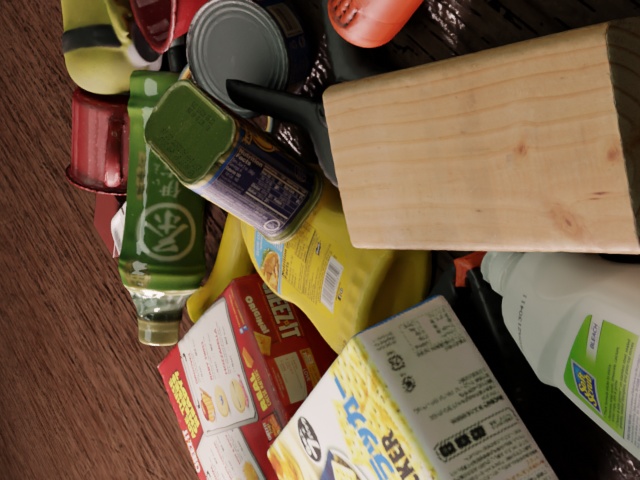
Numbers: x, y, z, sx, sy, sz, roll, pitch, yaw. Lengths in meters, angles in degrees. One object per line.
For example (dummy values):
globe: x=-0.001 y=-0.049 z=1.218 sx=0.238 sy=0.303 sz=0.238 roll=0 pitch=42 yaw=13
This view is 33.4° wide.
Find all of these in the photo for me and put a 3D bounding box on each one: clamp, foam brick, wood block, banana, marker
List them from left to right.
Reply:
foam brick: x=-0.183 y=-0.031 z=1.028 sx=0.051 sy=0.052 sz=0.078 roll=54 pitch=144 yaw=32
marker: x=-0.129 y=-0.194 z=0.895 sx=0.020 sy=0.020 sz=0.121 roll=-8 pitch=96 yaw=60
banana: x=-0.083 y=0.028 z=0.899 sx=0.070 sy=0.037 sz=0.198 roll=64 pitch=149 yaw=14
clamp: x=0.020 y=-0.093 z=0.656 sx=0.172 sy=0.039 sz=0.120 roll=43 pitch=122 yaw=25
clamp: x=0.098 y=0.105 z=0.627 sx=0.165 sy=0.036 sz=0.210 roll=40 pitch=139 yaw=43
wood block: x=0.097 y=-0.048 z=0.506 sx=0.206 sy=0.090 sz=0.090 roll=0 pitch=103 yaw=60

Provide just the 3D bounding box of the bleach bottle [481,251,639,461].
bleach bottle: x=0.161 y=0.055 z=0.473 sx=0.251 sy=0.068 sz=0.102 roll=39 pitch=135 yaw=49

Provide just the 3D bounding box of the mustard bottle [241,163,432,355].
mustard bottle: x=-0.004 y=0.001 z=0.731 sx=0.192 sy=0.058 sz=0.096 roll=38 pitch=125 yaw=46

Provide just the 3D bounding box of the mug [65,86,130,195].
mug: x=-0.181 y=-0.090 z=0.952 sx=0.117 sy=0.093 sz=0.081 roll=-96 pitch=12 yaw=-63

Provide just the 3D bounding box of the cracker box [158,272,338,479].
cracker box: x=-0.048 y=0.134 z=0.856 sx=0.214 sy=0.072 sz=0.164 roll=-47 pitch=62 yaw=57

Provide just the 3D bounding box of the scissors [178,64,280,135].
scissors: x=-0.046 y=-0.147 z=0.770 sx=0.096 sy=0.016 sz=0.202 roll=38 pitch=122 yaw=9

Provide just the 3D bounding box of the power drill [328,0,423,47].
power drill: x=0.030 y=-0.225 z=0.574 sx=0.185 sy=0.057 sz=0.188 roll=-46 pitch=62 yaw=52

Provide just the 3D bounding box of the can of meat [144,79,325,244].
can of meat: x=-0.059 y=-0.053 z=0.697 sx=0.057 sy=0.083 sz=0.102 roll=-53 pitch=42 yaw=5

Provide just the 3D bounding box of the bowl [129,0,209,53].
bowl: x=-0.110 y=-0.225 z=0.799 sx=0.162 sy=0.055 sz=0.162 roll=166 pitch=90 yaw=-70

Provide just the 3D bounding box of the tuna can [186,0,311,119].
tuna can: x=-0.049 y=-0.129 z=0.743 sx=0.086 sy=0.033 sz=0.086 roll=13 pitch=116 yaw=29
